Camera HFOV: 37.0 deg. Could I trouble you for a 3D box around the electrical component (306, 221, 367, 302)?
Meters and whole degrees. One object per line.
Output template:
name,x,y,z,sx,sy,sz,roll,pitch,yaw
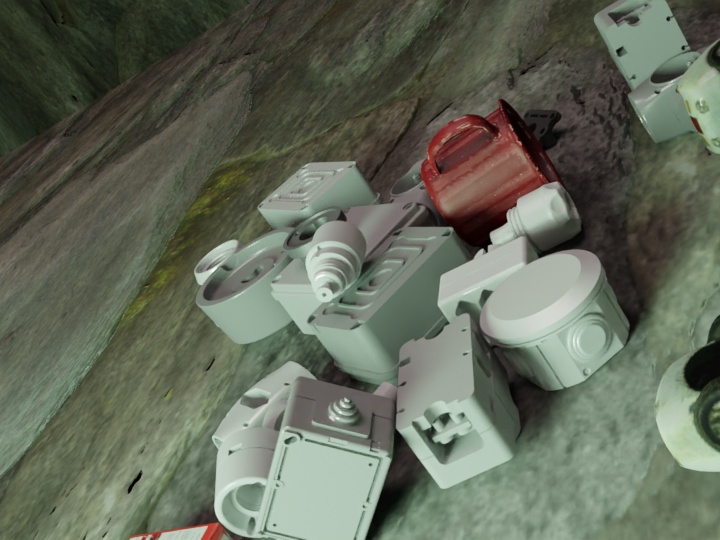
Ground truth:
electrical component,-0.019,-0.003,0.766,0.040,0.040,0.078,-26,24,22

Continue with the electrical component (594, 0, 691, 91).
electrical component,0.227,-0.170,0.842,0.050,0.089,0.055,-30,22,14

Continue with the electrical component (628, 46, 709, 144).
electrical component,0.245,-0.125,0.786,0.077,0.044,0.079,-30,22,13

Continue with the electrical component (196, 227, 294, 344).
electrical component,-0.083,0.019,0.945,0.108,0.060,0.108,-30,22,13

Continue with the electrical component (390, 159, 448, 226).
electrical component,0.070,-0.066,0.920,0.079,0.044,0.077,-23,25,29

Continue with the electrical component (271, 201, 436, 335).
electrical component,0.000,0.000,0.869,0.108,0.056,0.109,-46,24,-25

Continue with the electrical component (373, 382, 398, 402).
electrical component,0.002,0.098,0.682,0.062,0.043,0.043,-46,24,-27

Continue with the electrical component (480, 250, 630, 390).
electrical component,0.117,0.029,0.646,0.080,0.051,0.080,-30,22,14

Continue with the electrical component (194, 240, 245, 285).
electrical component,-0.121,0.009,1.028,0.078,0.057,0.058,-41,22,-15

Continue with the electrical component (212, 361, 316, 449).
electrical component,-0.053,0.107,0.744,0.077,0.043,0.079,-44,24,-22

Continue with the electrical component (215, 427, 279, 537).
electrical component,-0.066,0.137,0.688,0.055,0.055,0.047,-29,26,15

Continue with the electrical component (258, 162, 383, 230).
electrical component,-0.038,-0.060,1.047,0.078,0.057,0.113,-43,23,-20

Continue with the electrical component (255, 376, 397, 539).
electrical component,-0.017,0.105,0.611,0.061,0.062,0.096,-80,5,-61

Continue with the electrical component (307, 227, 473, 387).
electrical component,0.029,0.026,0.773,0.113,0.057,0.078,-45,24,-23

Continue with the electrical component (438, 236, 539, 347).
electrical component,0.094,0.008,0.729,0.066,0.047,0.076,-27,23,21

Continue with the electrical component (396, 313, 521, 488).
electrical component,0.058,0.078,0.626,0.050,0.055,0.089,-28,23,17

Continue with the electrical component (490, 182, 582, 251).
electrical component,0.125,-0.033,0.774,0.062,0.043,0.043,-27,23,22
